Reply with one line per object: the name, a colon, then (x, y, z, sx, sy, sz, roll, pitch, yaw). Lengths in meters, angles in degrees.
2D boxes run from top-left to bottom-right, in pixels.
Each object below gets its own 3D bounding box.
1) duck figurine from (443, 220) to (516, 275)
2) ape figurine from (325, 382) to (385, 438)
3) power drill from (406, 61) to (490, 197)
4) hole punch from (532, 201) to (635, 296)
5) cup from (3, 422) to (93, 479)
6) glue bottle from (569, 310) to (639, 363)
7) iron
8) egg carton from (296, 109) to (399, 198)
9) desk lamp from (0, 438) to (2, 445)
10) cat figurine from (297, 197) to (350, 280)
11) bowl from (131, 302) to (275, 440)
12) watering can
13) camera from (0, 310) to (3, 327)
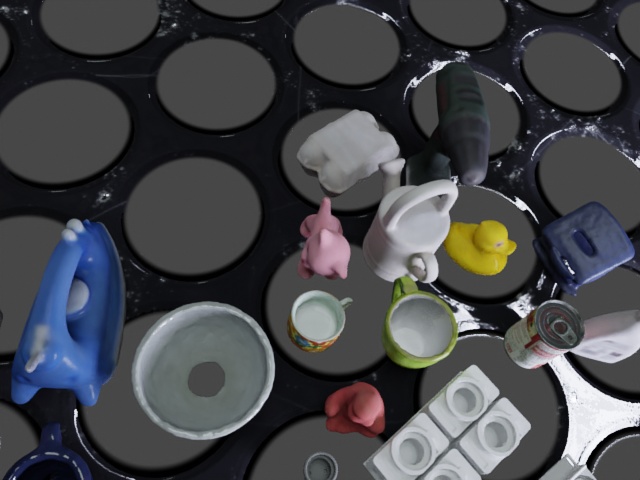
duck figurine: (0.239, -0.001, 0.845, 0.104, 0.086, 0.077, 30, 63, 7)
ape figurine: (0.050, 0.209, 0.708, 0.077, 0.092, 0.076, 42, 65, 13)
power drill: (0.187, -0.132, 0.834, 0.075, 0.208, 0.229, 6, 63, -5)
hole punch: (0.393, 0.012, 0.859, 0.101, 0.091, 0.108, -21, 68, -18)
cup: (-0.289, 0.265, 0.626, 0.092, 0.095, 0.117, -4, 64, -10)
glue bottle: (0.404, 0.119, 0.761, 0.078, 0.173, 0.037, 17, 62, 0)
iron: (-0.307, 0.063, 0.699, 0.118, 0.141, 0.258, 3, 63, -7)
egg carton: (0.044, -0.136, 0.893, 0.150, 0.069, 0.107, -35, 73, -22)
desk lamp: (-0.403, 0.243, 0.553, 0.203, 0.213, 0.118, 10, 62, -3)
cat figurine: (0.007, 0.003, 0.790, 0.067, 0.118, 0.128, 4, 63, -6)
bowl: (-0.141, 0.166, 0.710, 0.167, 0.075, 0.167, 4, 63, -7)
watering can: (0.120, -0.030, 0.781, 0.101, 0.194, 0.172, -35, 73, -22)
camera: (-0.465, 0.130, 0.664, 0.137, 0.101, 0.143, 4, 63, -7)
